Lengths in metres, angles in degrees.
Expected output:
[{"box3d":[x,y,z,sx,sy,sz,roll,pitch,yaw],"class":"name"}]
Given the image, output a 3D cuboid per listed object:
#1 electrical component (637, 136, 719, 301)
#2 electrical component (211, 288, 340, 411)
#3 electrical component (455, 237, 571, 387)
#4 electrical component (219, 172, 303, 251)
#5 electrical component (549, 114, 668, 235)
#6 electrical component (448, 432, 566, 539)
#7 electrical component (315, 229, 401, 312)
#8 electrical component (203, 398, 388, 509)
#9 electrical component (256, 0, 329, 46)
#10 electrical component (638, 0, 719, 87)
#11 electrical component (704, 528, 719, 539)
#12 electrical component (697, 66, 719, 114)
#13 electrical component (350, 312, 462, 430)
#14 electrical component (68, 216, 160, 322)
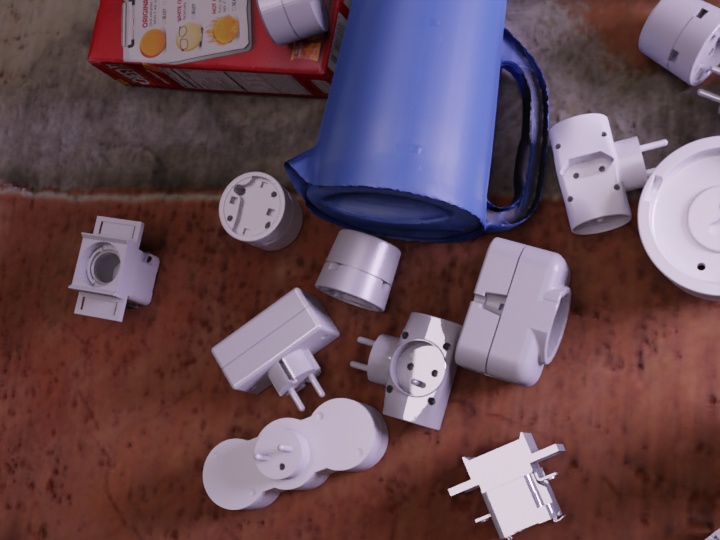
[{"box3d":[0.245,-0.030,0.728,0.108,0.060,0.108,-4,77,18],"class":"electrical component"},{"box3d":[-0.054,0.070,0.813,0.083,0.047,0.075,-36,71,8],"class":"electrical component"},{"box3d":[0.112,0.032,0.762,0.059,0.054,0.095,16,84,21],"class":"electrical component"},{"box3d":[-0.076,-0.044,0.845,0.055,0.047,0.055,-4,77,17],"class":"electrical component"},{"box3d":[0.182,-0.072,0.767,0.079,0.043,0.077,-14,74,14],"class":"electrical component"},{"box3d":[0.108,0.150,0.745,0.081,0.042,0.063,-26,75,12],"class":"electrical component"},{"box3d":[0.000,0.000,0.807,0.055,0.055,0.047,17,81,21],"class":"electrical component"},{"box3d":[-0.053,0.134,0.784,0.138,0.074,0.052,-23,72,13],"class":"electrical component"},{"box3d":[-0.041,-0.239,0.794,0.074,0.052,0.138,-15,74,14],"class":"electrical component"},{"box3d":[0.233,-0.166,0.766,0.047,0.055,0.055,38,92,25],"class":"electrical component"},{"box3d":[0.222,0.197,0.685,0.081,0.064,0.042,-40,68,7],"class":"electrical component"},{"box3d":[0.276,-0.118,0.745,0.079,0.044,0.077,27,88,22],"class":"electrical component"},{"box3d":[0.031,0.069,0.786,0.079,0.044,0.077,14,83,21],"class":"electrical component"},{"box3d":[-0.195,0.001,0.866,0.042,0.064,0.081,9,82,18],"class":"electrical component"}]
